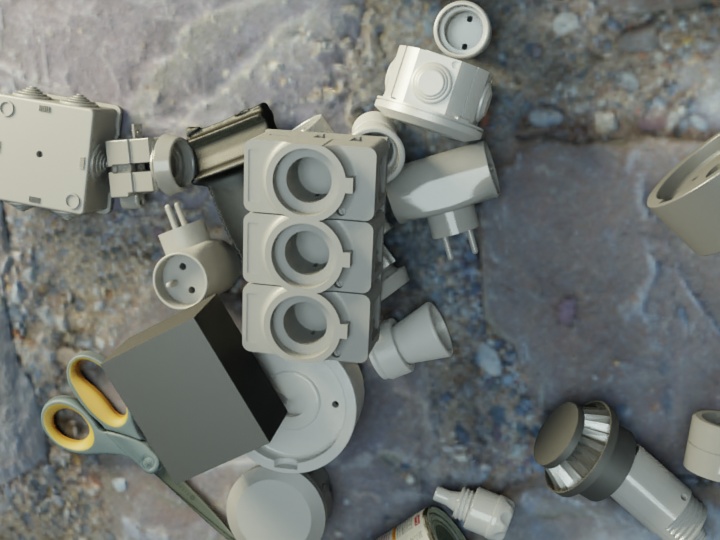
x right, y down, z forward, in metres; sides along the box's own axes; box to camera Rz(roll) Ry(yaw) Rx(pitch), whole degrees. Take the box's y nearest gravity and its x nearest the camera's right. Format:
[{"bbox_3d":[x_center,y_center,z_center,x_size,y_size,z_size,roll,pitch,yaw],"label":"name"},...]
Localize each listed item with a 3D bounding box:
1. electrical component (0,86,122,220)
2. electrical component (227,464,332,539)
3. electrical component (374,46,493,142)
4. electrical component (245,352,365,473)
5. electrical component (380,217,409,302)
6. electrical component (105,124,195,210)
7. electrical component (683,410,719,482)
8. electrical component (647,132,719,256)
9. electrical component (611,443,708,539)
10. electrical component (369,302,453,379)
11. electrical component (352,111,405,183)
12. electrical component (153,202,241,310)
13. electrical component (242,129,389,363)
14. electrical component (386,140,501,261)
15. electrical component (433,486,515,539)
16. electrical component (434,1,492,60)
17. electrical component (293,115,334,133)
[{"bbox_3d":[-0.244,-0.093,0.855,0.100,0.048,0.099,11,101,11],"label":"electrical component"},{"bbox_3d":[-0.062,0.187,0.857,0.080,0.051,0.080,2,99,12],"label":"electrical component"},{"bbox_3d":[0.055,-0.125,0.770,0.080,0.080,0.051,19,97,9],"label":"electrical component"},{"bbox_3d":[-0.048,0.096,0.835,0.108,0.060,0.108,2,100,13],"label":"electrical component"},{"bbox_3d":[0.000,0.000,0.811,0.078,0.058,0.057,-36,89,8],"label":"electrical component"},{"bbox_3d":[-0.163,-0.081,0.841,0.055,0.048,0.066,-2,98,20],"label":"electrical component"},{"bbox_3d":[0.303,0.151,0.772,0.138,0.052,0.073,9,100,11],"label":"electrical component"},{"bbox_3d":[0.256,-0.054,0.725,0.108,0.108,0.060,-39,95,15],"label":"electrical component"},{"bbox_3d":[0.223,0.172,0.797,0.081,0.043,0.043,41,104,4],"label":"electrical component"},{"bbox_3d":[0.037,0.055,0.819,0.055,0.045,0.045,-24,93,15],"label":"electrical component"},{"bbox_3d":[0.010,-0.093,0.791,0.044,0.065,0.044,0,113,1],"label":"electrical component"},{"bbox_3d":[-0.131,-0.014,0.828,0.044,0.077,0.079,-20,94,15],"label":"electrical component"},{"bbox_3d":[-0.032,-0.017,0.746,0.089,0.061,0.150,5,106,10],"label":"electrical component"},{"bbox_3d":[0.066,-0.047,0.797,0.077,0.044,0.079,-15,95,14],"label":"electrical component"},{"bbox_3d":[0.087,0.184,0.833,0.061,0.035,0.035,20,102,11],"label":"electrical component"},{"bbox_3d":[0.076,-0.171,0.775,0.040,0.046,0.040,2,99,12],"label":"electrical component"},{"bbox_3d":[-0.038,-0.061,0.798,0.079,0.043,0.077,-40,106,-18],"label":"electrical component"}]
